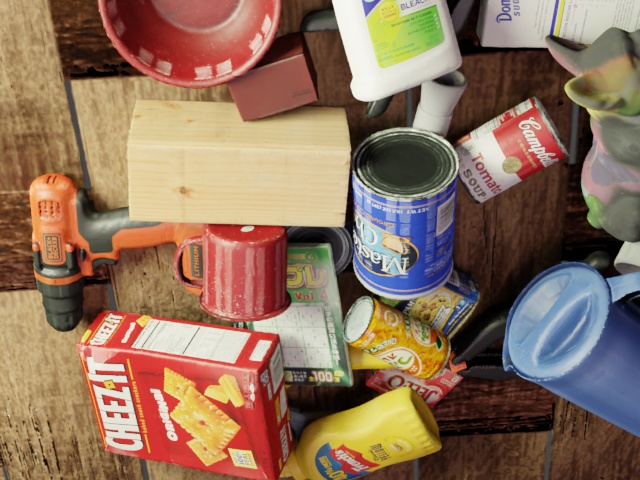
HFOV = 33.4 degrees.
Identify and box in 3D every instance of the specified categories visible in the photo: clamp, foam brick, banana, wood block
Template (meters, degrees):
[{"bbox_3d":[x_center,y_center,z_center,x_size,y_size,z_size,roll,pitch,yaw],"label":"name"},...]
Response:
[{"bbox_3d":[0.081,-0.192,0.992,0.171,0.039,0.120,-24,122,13],"label":"clamp"},{"bbox_3d":[-0.045,-0.154,1.004,0.078,0.051,0.053,-15,125,7],"label":"foam brick"},{"bbox_3d":[0.250,0.114,1.204,0.210,0.036,0.164,-24,121,9],"label":"clamp"},{"bbox_3d":[0.011,0.138,1.198,0.198,0.037,0.069,-18,144,25],"label":"banana"},{"bbox_3d":[-0.078,-0.074,1.033,0.206,0.090,0.091,2,125,-4],"label":"wood block"}]

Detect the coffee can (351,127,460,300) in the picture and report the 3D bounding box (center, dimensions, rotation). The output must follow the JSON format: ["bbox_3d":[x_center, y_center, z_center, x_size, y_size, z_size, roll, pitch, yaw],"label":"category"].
[{"bbox_3d":[0.083,-0.025,1.049,0.103,0.103,0.140,-4,136,0],"label":"coffee can"}]

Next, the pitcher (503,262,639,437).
[{"bbox_3d":[0.328,0.128,1.128,0.242,0.149,0.145,31,81,-30],"label":"pitcher"}]

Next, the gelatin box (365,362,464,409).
[{"bbox_3d":[0.108,0.155,1.228,0.089,0.030,0.073,31,117,-21],"label":"gelatin box"}]

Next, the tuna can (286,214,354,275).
[{"bbox_3d":[-0.007,0.001,1.119,0.086,0.034,0.086,-1,124,-2],"label":"tuna can"}]

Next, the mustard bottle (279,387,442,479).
[{"bbox_3d":[0.036,0.235,1.228,0.192,0.058,0.096,-22,133,15],"label":"mustard bottle"}]

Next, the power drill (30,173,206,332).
[{"bbox_3d":[-0.204,0.020,1.107,0.187,0.057,0.184,1,123,-3],"label":"power drill"}]

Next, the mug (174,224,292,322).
[{"bbox_3d":[-0.085,0.023,1.047,0.117,0.093,0.081,4,114,4],"label":"mug"}]

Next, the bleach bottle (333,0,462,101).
[{"bbox_3d":[0.040,-0.253,0.910,0.102,0.068,0.251,-22,107,-9],"label":"bleach bottle"}]

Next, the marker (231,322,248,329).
[{"bbox_3d":[-0.088,0.063,1.165,0.020,0.020,0.121,0,124,-3],"label":"marker"}]

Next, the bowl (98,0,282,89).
[{"bbox_3d":[-0.113,-0.220,0.951,0.162,0.055,0.162,0,120,0],"label":"bowl"}]

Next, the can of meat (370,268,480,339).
[{"bbox_3d":[0.112,0.068,1.155,0.083,0.057,0.102,27,118,-21],"label":"can of meat"}]

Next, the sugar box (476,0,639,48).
[{"bbox_3d":[0.237,-0.224,0.976,0.176,0.048,0.093,3,124,-1],"label":"sugar box"}]

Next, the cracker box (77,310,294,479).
[{"bbox_3d":[-0.144,0.172,1.165,0.214,0.072,0.164,6,125,17],"label":"cracker box"}]

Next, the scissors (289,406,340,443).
[{"bbox_3d":[-0.041,0.216,1.256,0.201,0.016,0.096,15,131,-18],"label":"scissors"}]

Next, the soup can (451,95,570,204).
[{"bbox_3d":[0.184,-0.088,1.049,0.102,0.068,0.068,-30,120,17],"label":"soup can"}]
